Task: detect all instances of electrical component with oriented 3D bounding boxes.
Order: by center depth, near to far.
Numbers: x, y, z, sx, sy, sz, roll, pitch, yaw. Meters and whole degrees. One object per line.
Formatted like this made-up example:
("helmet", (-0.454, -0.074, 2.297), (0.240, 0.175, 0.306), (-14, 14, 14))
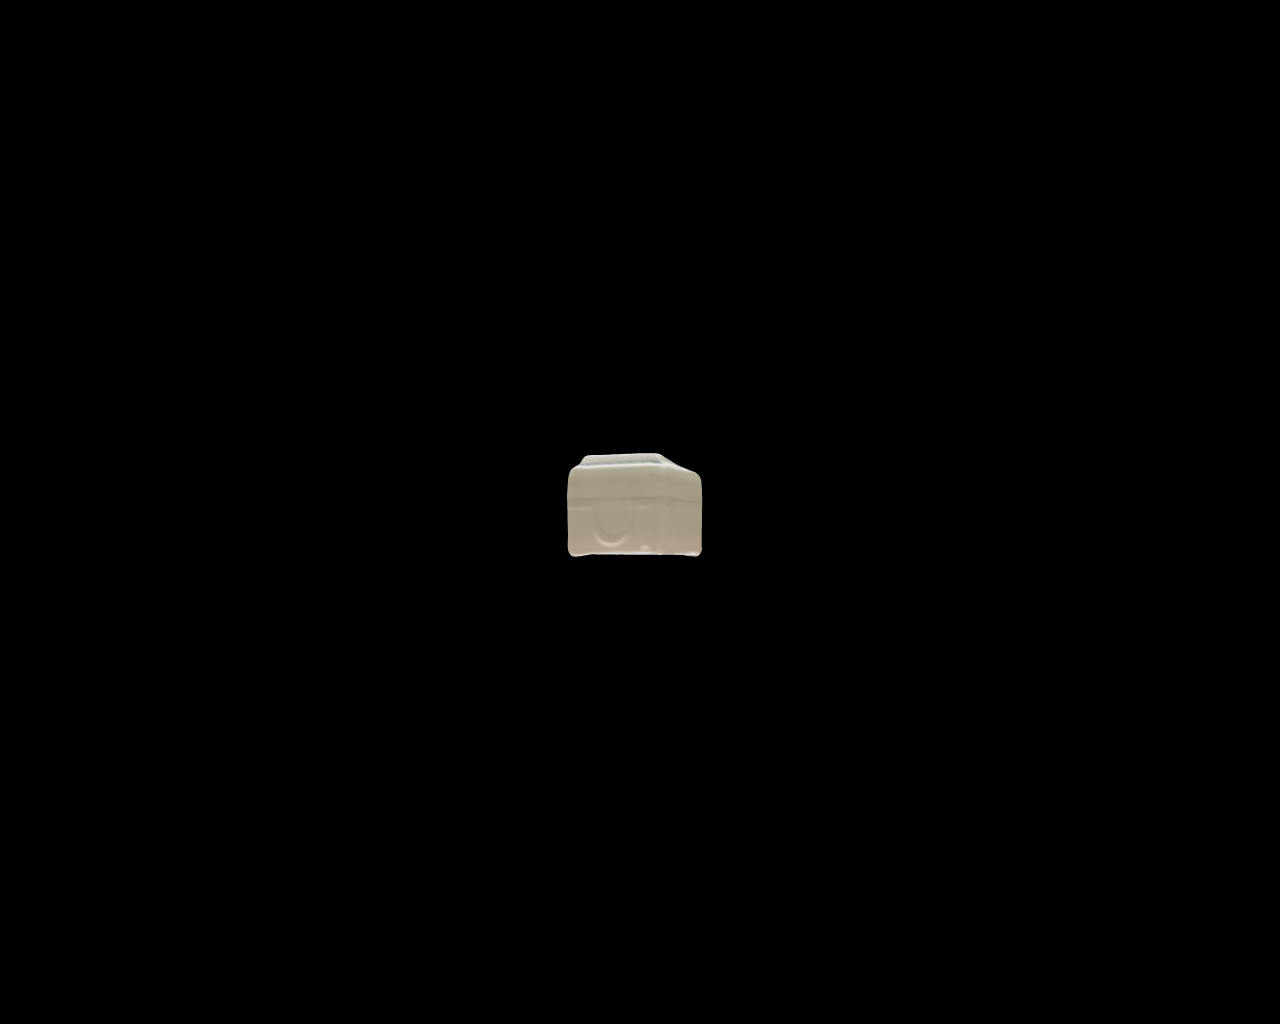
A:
("electrical component", (0.001, -0.003, 0.650), (0.062, 0.061, 0.096), (-1, -2, 20))
